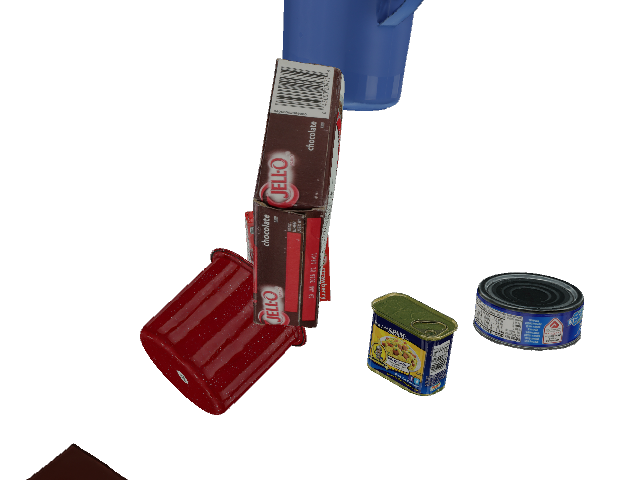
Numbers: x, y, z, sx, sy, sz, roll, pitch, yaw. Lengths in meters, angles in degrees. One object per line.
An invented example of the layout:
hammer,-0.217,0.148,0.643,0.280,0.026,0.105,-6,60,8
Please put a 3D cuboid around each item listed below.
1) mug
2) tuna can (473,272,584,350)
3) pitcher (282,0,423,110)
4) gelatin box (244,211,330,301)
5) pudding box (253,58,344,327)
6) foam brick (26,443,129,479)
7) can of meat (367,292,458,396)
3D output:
mug,-0.078,0.064,0.752,0.081,0.093,0.117,-44,33,-21
tuna can,0.166,0.055,0.853,0.086,0.034,0.086,2,19,-1
pitcher,0.034,-0.238,0.922,0.145,0.243,0.149,7,16,7
gelatin box,-0.029,0.014,0.967,0.073,0.089,0.030,-5,26,-8
pudding box,-0.012,-0.025,0.556,0.039,0.113,0.090,7,-43,2
foam brick,-0.094,0.135,0.451,0.078,0.051,0.052,24,45,31
can of meat,0.103,0.121,1.230,0.102,0.084,0.057,27,33,37
